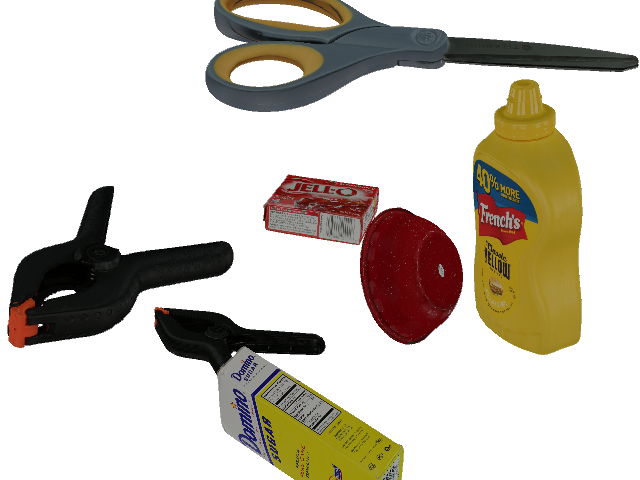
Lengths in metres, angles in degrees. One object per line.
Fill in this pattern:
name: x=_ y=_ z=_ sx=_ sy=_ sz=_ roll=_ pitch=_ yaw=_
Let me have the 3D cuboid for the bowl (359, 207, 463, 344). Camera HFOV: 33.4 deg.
bowl: x=0.117 y=0.038 z=1.232 sx=0.055 sy=0.162 sz=0.161 roll=-10 pitch=-7 yaw=40

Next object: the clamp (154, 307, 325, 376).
clamp: x=-0.121 y=0.125 z=1.259 sx=0.210 sy=0.036 sz=0.164 roll=15 pitch=23 yaw=25

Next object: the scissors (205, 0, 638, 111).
scissors: x=0.035 y=-0.079 z=0.490 sx=0.202 sy=0.016 sz=0.096 roll=17 pitch=50 yaw=18

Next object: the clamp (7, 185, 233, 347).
clamp: x=-0.154 y=0.015 z=0.723 sx=0.120 sy=0.039 sz=0.171 roll=25 pitch=32 yaw=29

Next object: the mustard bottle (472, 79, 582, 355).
mustard bottle: x=0.145 y=-0.021 z=0.755 sx=0.058 sy=0.192 sz=0.096 roll=-16 pitch=29 yaw=-18

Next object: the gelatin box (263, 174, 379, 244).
gelatin box: x=0.001 y=-0.029 z=0.953 sx=0.089 sy=0.030 sz=0.073 roll=9 pitch=26 yaw=12

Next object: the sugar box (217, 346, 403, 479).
sugar box: x=-0.011 y=0.174 z=0.935 sx=0.176 sy=0.093 sz=0.048 roll=26 pitch=50 yaw=24
